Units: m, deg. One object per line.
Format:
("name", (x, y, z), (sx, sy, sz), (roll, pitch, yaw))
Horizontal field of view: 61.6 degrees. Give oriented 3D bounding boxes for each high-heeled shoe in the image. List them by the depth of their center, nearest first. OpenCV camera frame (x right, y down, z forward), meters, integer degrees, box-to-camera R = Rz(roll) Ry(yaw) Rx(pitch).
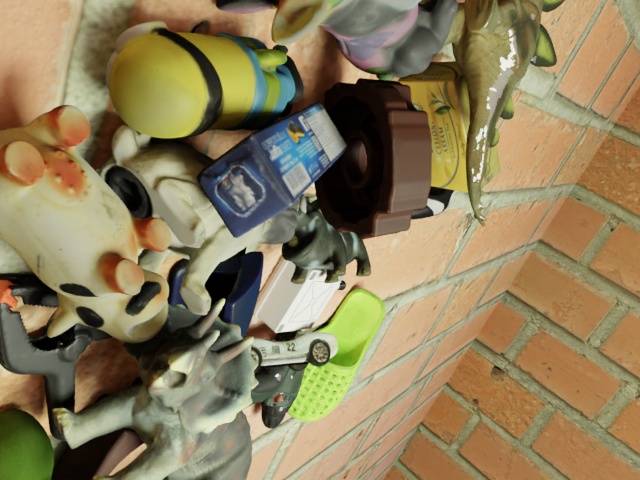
("high-heeled shoe", (0.198, -0.131, 0.893), (0.249, 0.086, 0.145), (-35, 145, -40))

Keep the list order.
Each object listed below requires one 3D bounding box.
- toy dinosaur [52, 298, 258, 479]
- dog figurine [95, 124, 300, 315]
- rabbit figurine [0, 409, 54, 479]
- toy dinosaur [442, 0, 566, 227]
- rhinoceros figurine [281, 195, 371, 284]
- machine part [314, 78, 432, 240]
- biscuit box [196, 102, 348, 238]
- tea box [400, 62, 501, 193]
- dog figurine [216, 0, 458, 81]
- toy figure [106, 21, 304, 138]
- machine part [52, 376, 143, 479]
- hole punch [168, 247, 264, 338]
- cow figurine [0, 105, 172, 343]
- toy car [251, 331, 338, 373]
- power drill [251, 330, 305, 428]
("toy dinosaur", (-0.131, 0.218, 0.562), (0.192, 0.131, 0.404), (-31, 135, -25))
("dog figurine", (-0.097, -0.049, 0.501), (0.190, 0.121, 0.172), (-46, 149, -44))
("rabbit figurine", (-0.298, 0.250, 0.495), (0.121, 0.159, 0.170), (6, 103, -49))
("toy dinosaur", (0.203, -0.243, 0.615), (0.198, 0.105, 0.470), (-2, 108, -41))
("rhinoceros figurine", (-0.001, -0.002, 0.684), (0.190, 0.073, 0.112), (20, 63, -55))
("machine part", (0.052, -0.087, 0.581), (0.056, 0.179, 0.179), (-8, 133, -27))
("biscuit box", (-0.033, -0.071, 0.479), (0.063, 0.059, 0.203), (-29, -169, 24))
("tea box", (0.183, -0.156, 0.747), (0.068, 0.098, 0.169), (-40, 124, -26))
("dog figurine", (0.020, -0.207, 0.484), (0.219, 0.109, 0.191), (-33, 150, -27))
("toy figure", (-0.081, -0.125, 0.431), (0.180, 0.089, 0.082), (-12, 124, -50))
("machine part", (-0.208, 0.277, 0.660), (0.200, 0.087, 0.201), (31, 88, -46))
("hole punch", (-0.109, 0.073, 0.632), (0.116, 0.092, 0.142), (-27, 140, -48))
("cow figurine", (-0.180, 0.008, 0.395), (0.194, 0.127, 0.085), (61, 36, -36))
("toy car", (-0.067, 0.164, 0.777), (0.201, 0.056, 0.073), (2, 161, -34))
("power drill", (-0.103, 0.260, 0.873), (0.207, 0.086, 0.231), (-10, 129, -49))
